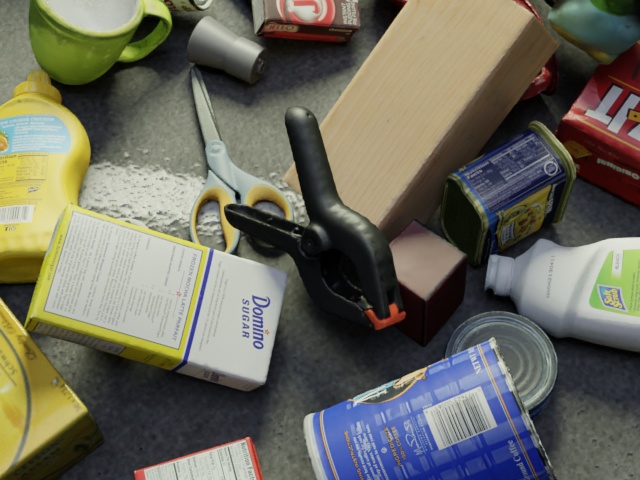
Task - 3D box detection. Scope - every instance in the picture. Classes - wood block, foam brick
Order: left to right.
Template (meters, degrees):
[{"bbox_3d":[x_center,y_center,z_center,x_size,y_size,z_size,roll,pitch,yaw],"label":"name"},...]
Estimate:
[{"bbox_3d":[0.075,0.033,0.808,0.051,0.078,0.053,35,67,22],"label":"foam brick"},{"bbox_3d":[0.077,-0.098,0.819,0.091,0.090,0.206,40,102,22],"label":"wood block"}]

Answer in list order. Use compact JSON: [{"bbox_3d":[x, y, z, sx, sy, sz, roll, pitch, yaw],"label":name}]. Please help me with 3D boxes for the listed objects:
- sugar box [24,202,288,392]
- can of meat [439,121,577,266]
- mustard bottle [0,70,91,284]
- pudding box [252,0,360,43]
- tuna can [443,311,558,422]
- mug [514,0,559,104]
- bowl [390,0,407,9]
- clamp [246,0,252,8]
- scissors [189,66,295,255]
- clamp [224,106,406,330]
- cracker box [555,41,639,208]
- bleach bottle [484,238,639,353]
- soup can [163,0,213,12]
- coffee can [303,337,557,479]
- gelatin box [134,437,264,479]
[{"bbox_3d":[-0.118,0.045,0.789,0.176,0.048,0.093,20,67,-18],"label":"sugar box"},{"bbox_3d":[0.143,-0.032,0.829,0.084,0.102,0.057,-30,66,-11],"label":"can of meat"},{"bbox_3d":[-0.240,-0.060,0.883,0.096,0.058,0.191,-5,61,4],"label":"mustard bottle"},{"bbox_3d":[-0.016,-0.235,0.954,0.089,0.039,0.113,0,72,-22],"label":"pudding box"},{"bbox_3d":[0.133,0.097,0.795,0.086,0.034,0.086,-1,61,2],"label":"tuna can"},{"bbox_3d":[0.147,-0.143,0.891,0.081,0.093,0.117,-24,37,-5],"label":"mug"},{"bbox_3d":[0.111,-0.257,0.979,0.162,0.055,0.162,-1,61,2],"label":"bowl"},{"bbox_3d":[-0.085,-0.300,1.022,0.210,0.036,0.164,27,64,12],"label":"clamp"},{"bbox_3d":[-0.068,-0.068,0.905,0.096,0.016,0.201,0,61,1],"label":"scissors"},{"bbox_3d":[-0.005,0.001,0.785,0.039,0.120,0.171,-16,70,-41],"label":"clamp"},{"bbox_3d":[0.317,-0.121,0.887,0.164,0.072,0.213,30,67,18],"label":"cracker box"},{"bbox_3d":[0.253,0.037,0.809,0.251,0.068,0.102,8,61,10],"label":"bleach bottle"},{"bbox_3d":[-0.152,-0.239,0.961,0.102,0.068,0.068,2,60,18],"label":"soup can"},{"bbox_3d":[0.073,0.139,0.716,0.140,0.102,0.103,-24,62,7],"label":"coffee can"},{"bbox_3d":[-0.080,0.189,0.755,0.089,0.030,0.073,-15,60,-6],"label":"gelatin box"}]
